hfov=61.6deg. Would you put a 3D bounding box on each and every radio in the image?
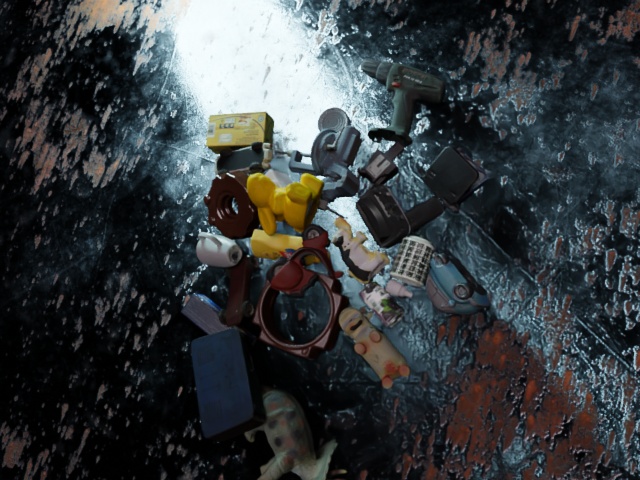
[{"bbox_3d":[-0.209,0.321,1.216,0.131,0.073,0.230,-22,60,9],"label":"radio"}]

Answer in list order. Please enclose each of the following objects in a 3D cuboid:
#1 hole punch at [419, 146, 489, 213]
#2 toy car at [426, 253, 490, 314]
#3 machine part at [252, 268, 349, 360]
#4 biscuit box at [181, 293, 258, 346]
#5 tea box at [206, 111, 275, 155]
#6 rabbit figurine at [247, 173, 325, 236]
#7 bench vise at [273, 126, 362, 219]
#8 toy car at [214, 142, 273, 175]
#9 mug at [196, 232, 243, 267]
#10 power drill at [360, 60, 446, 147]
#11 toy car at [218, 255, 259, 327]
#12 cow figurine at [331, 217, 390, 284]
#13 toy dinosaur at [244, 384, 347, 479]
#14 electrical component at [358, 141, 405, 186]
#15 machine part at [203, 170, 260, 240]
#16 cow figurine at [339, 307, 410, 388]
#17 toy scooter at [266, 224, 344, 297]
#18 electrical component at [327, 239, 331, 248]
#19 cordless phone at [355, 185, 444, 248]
[{"bbox_3d":[0.319,-0.148,1.266,0.142,0.092,0.115,50,123,17],"label":"hole punch"},{"bbox_3d":[0.291,0.109,1.198,0.103,0.109,0.162,-48,60,20],"label":"toy car"},{"bbox_3d":[-0.046,0.169,1.286,0.202,0.087,0.201,17,83,20],"label":"machine part"},{"bbox_3d":[-0.253,0.212,1.348,0.203,0.059,0.063,35,89,20],"label":"biscuit box"},{"bbox_3d":[-0.214,-0.287,1.449,0.170,0.068,0.098,2,79,15],"label":"tea box"},{"bbox_3d":[-0.092,-0.095,1.260,0.173,0.162,0.122,22,42,7],"label":"rabbit figurine"},{"bbox_3d":[0.002,-0.183,1.344,0.241,0.128,0.223,15,91,39],"label":"bench vise"},{"bbox_3d":[-0.200,-0.206,1.409,0.202,0.056,0.073,-5,76,35],"label":"toy car"},{"bbox_3d":[-0.252,0.021,1.353,0.107,0.109,0.081,10,50,37],"label":"mug"},{"bbox_3d":[0.185,-0.344,1.350,0.232,0.086,0.207,16,74,16],"label":"power drill"},{"bbox_3d":[-0.196,0.126,1.326,0.089,0.053,0.202,-20,48,22],"label":"toy car"},{"bbox_3d":[0.079,0.024,1.296,0.098,0.068,0.167,-48,68,9],"label":"cow figurine"},{"bbox_3d":[-0.086,0.428,1.226,0.192,0.131,0.405,-29,66,-5],"label":"toy dinosaur"},{"bbox_3d":[0.159,-0.188,1.330,0.075,0.047,0.119,43,91,19],"label":"electrical component"},{"bbox_3d":[-0.218,-0.087,1.372,0.180,0.056,0.179,10,107,33],"label":"machine part"},{"bbox_3d":[0.118,0.231,1.218,0.085,0.127,0.195,-42,84,4],"label":"cow figurine"},{"bbox_3d":[-0.026,0.065,1.222,0.135,0.075,0.184,44,93,9],"label":"toy scooter"},{"bbox_3d":[-0.003,-0.004,1.308,0.063,0.094,0.021,30,93,23],"label":"electrical component"},{"bbox_3d":[0.192,-0.079,1.288,0.184,0.088,0.146,-28,74,-3],"label":"cordless phone"}]
